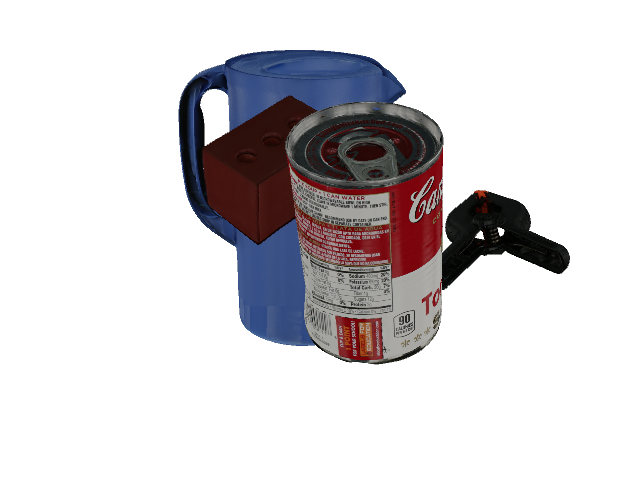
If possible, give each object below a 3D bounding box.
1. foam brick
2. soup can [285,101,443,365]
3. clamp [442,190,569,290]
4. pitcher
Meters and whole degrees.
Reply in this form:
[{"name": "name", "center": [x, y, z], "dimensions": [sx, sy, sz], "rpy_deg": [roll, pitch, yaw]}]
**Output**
[{"name": "foam brick", "center": [-0.030, -0.046, 0.685], "dimensions": [0.053, 0.051, 0.078], "rpy_deg": [35, 56, 29]}, {"name": "soup can", "center": [0.022, -0.002, 0.485], "dimensions": [0.068, 0.102, 0.068], "rpy_deg": [-3, 35, 2]}, {"name": "clamp", "center": [0.165, -0.004, 0.973], "dimensions": [0.120, 0.039, 0.171], "rpy_deg": [1, 27, 12]}, {"name": "pitcher", "center": [-0.026, -0.039, 0.915], "dimensions": [0.144, 0.243, 0.149], "rpy_deg": [-15, 26, -40]}]
